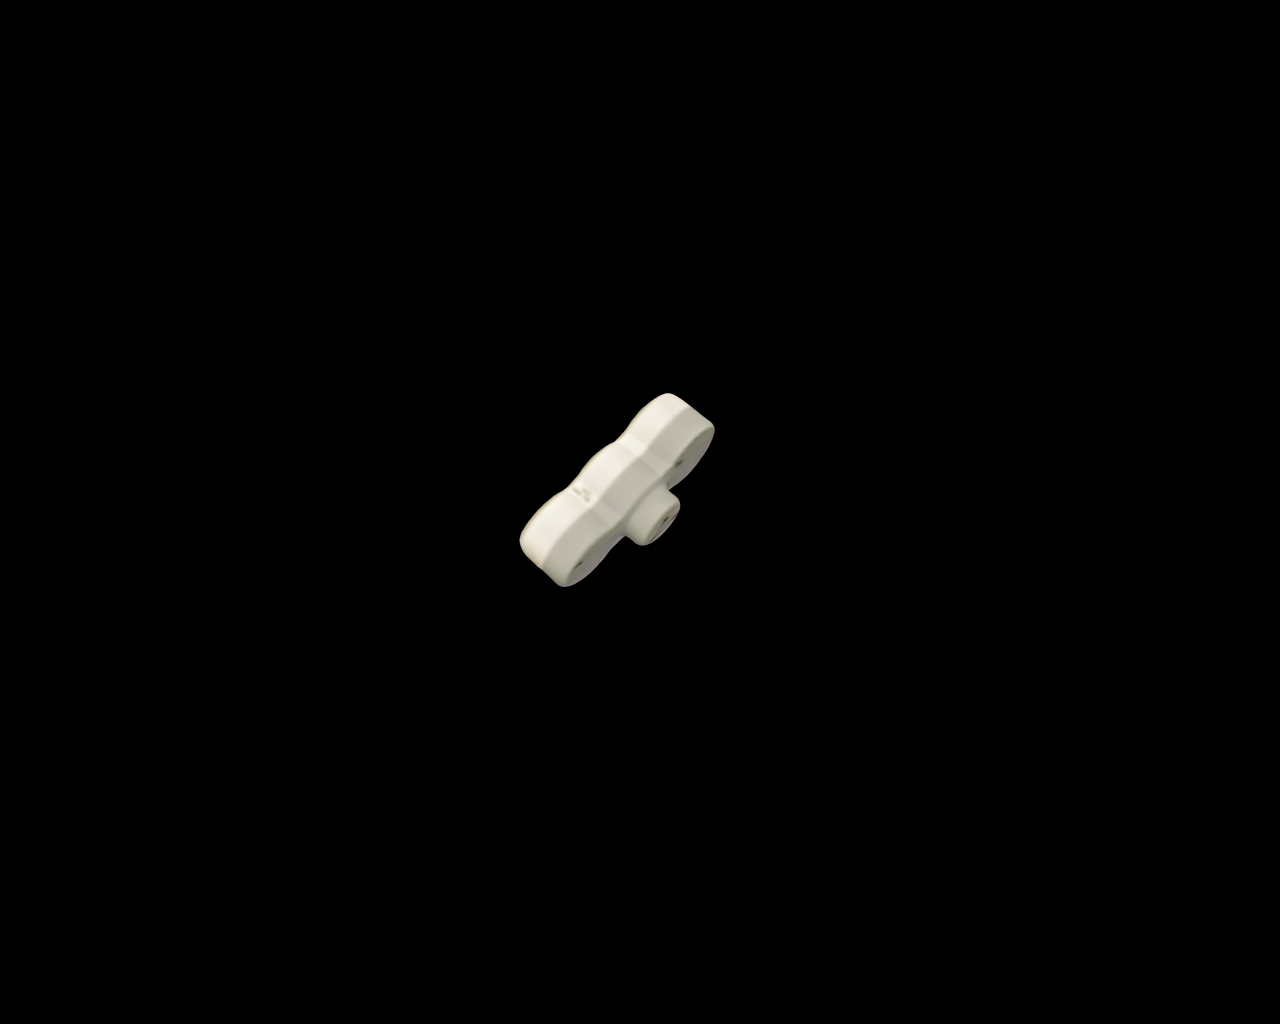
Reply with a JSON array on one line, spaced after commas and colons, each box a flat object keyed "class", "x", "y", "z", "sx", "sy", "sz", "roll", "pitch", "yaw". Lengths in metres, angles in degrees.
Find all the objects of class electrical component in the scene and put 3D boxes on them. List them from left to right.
[{"class": "electrical component", "x": 0.001, "y": -0.003, "z": 0.650, "sx": 0.074, "sy": 0.138, "sz": 0.052, "roll": 41, "pitch": -15, "yaw": 14}]
